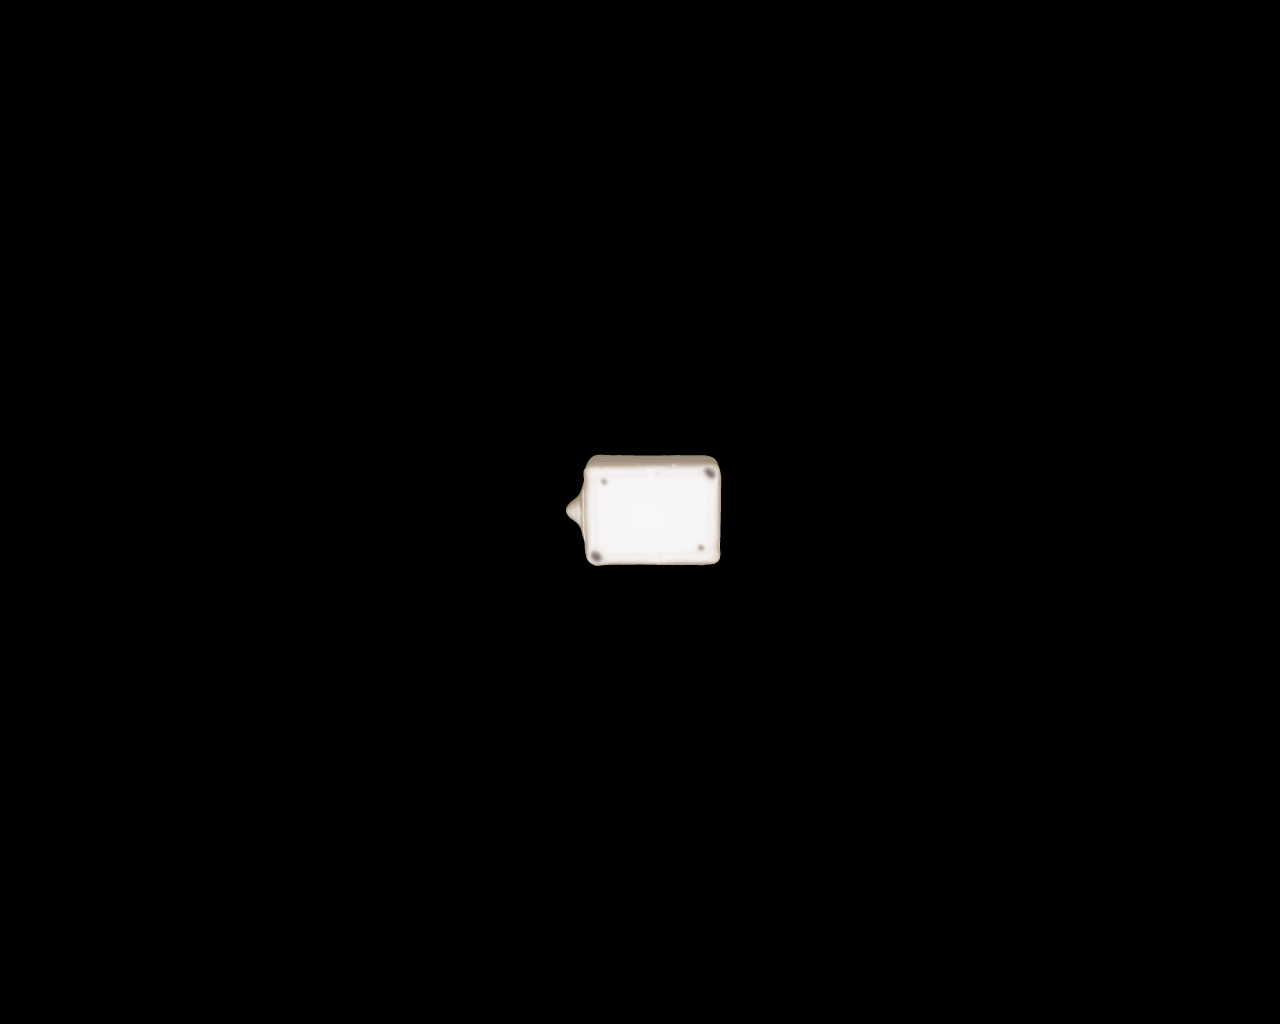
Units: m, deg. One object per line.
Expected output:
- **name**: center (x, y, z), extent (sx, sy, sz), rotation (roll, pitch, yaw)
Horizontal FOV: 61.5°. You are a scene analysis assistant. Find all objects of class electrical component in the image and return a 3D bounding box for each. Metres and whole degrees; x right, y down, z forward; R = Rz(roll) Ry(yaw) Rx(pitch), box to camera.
- **electrical component**: center (0.001, -0.003, 0.650), extent (0.096, 0.061, 0.061), rotation (0, 9, 0)
